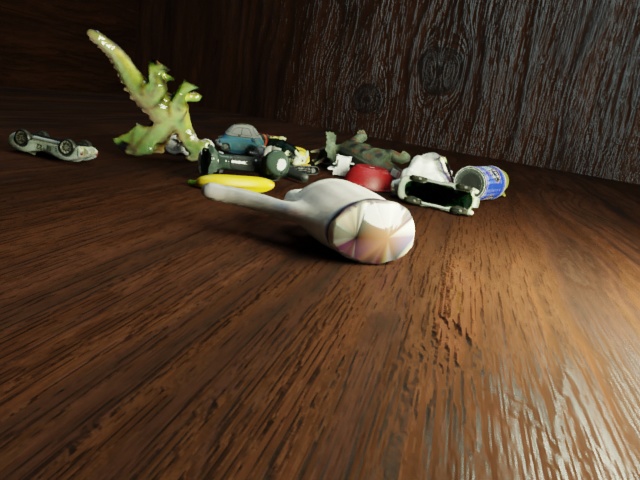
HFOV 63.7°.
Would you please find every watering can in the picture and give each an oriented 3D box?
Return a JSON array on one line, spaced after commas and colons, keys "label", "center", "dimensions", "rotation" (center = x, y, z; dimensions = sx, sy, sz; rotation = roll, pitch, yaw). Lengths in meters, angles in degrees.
[{"label": "watering can", "center": [0.003, -0.041, 0.822], "dimensions": [0.348, 0.103, 0.227], "rotation": [1, 19, -28]}]

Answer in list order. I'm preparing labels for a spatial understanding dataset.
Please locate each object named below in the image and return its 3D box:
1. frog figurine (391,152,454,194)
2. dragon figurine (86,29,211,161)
[{"label": "frog figurine", "center": [0.271, -0.160, 1.381], "dimensions": [0.158, 0.126, 0.135], "rotation": [-17, -46, 22]}, {"label": "dragon figurine", "center": [-0.439, -0.326, 1.318], "dimensions": [0.407, 0.242, 0.123], "rotation": [25, 2, -33]}]
